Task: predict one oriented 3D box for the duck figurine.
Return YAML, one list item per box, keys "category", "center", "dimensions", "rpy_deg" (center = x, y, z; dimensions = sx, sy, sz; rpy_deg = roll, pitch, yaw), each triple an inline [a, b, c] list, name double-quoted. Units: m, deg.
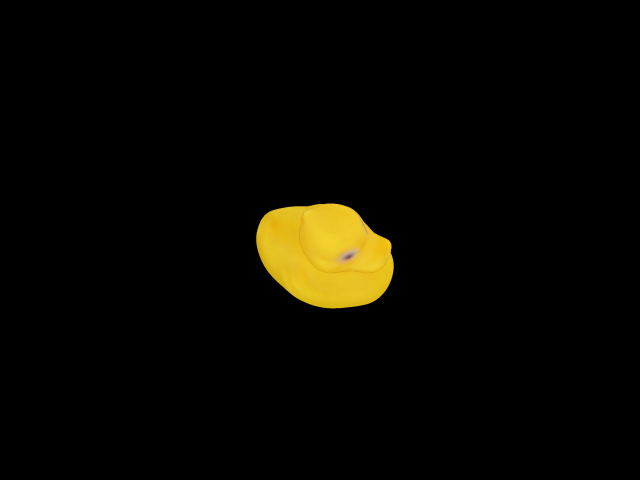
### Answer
- category: "duck figurine"
  center: [0.004, 0.001, 0.400]
  dimensions: [0.104, 0.086, 0.077]
  rpy_deg: [21, 72, 7]
